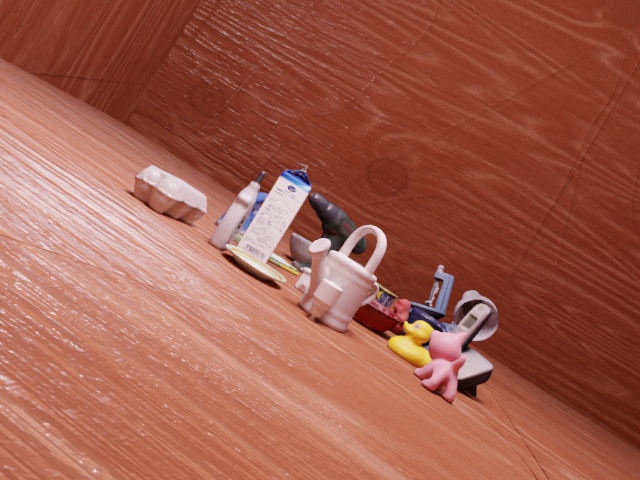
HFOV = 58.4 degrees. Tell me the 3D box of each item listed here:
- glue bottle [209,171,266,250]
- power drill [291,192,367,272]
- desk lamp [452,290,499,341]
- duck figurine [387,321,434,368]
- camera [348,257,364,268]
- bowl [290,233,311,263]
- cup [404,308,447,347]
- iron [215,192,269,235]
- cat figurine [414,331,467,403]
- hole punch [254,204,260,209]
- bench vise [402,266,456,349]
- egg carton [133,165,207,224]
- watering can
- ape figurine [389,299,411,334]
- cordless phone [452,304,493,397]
[{"bbox_3d":[-0.155,-0.061,1.119,0.037,0.173,0.078,32,2,-2],"label":"glue bottle"},{"bbox_3d":[0.015,0.006,1.598,0.230,0.208,0.075,31,2,-28],"label":"power drill"},{"bbox_3d":[0.400,0.243,1.615,0.118,0.213,0.203,32,2,0],"label":"desk lamp"},{"bbox_3d":[0.204,0.212,1.192,0.104,0.086,0.077,32,2,4],"label":"duck figurine"},{"bbox_3d":[0.104,0.122,1.682,0.137,0.101,0.143,32,2,0],"label":"camera"},{"bbox_3d":[-0.029,0.052,1.716,0.167,0.075,0.167,32,2,-1],"label":"bowl"},{"bbox_3d":[0.244,0.226,1.350,0.092,0.095,0.117,31,2,-33],"label":"cup"},{"bbox_3d":[-0.177,-0.072,1.543,0.118,0.141,0.259,33,2,21],"label":"iron"},{"bbox_3d":[0.230,0.216,1.044,0.067,0.118,0.127,32,2,-9],"label":"cat figurine"},{"bbox_3d":[-0.211,-0.072,1.735,0.109,0.091,0.100,31,2,-36],"label":"hole punch"},{"bbox_3d":[0.320,0.192,1.544,0.207,0.219,0.122,33,2,20],"label":"bench vise"},{"bbox_3d":[-0.296,-0.088,1.139,0.107,0.069,0.151,33,2,23],"label":"egg carton"},{"bbox_3d":[0.048,0.058,1.030,0.100,0.194,0.173,33,2,32],"label":"watering can"},{"bbox_3d":[0.204,0.196,1.510,0.076,0.092,0.077,31,2,-14],"label":"ape figurine"},{"bbox_3d":[0.328,0.229,1.245,0.094,0.185,0.147,31,2,-26],"label":"cordless phone"}]
